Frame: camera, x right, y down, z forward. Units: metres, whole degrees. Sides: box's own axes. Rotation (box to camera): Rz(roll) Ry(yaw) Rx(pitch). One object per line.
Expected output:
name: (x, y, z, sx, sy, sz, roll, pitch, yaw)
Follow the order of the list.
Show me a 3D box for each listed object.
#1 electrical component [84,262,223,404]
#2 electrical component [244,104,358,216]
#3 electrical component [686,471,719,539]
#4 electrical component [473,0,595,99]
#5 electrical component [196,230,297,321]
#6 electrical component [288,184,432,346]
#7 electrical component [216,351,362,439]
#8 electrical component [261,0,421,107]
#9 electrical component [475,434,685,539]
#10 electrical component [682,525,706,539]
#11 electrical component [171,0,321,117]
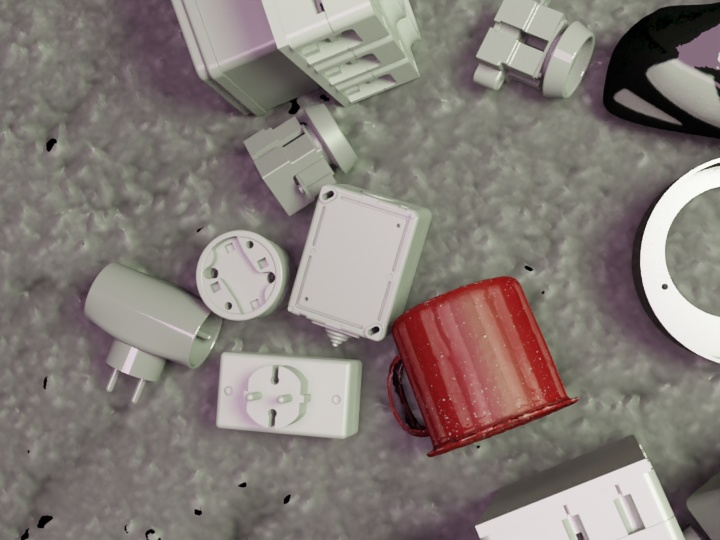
electrical component: (-0.139, 0.046, 0.690, 0.077, 0.044, 0.079, 23, 91, 12)
electrical component: (-0.035, -0.072, 0.672, 0.055, 0.048, 0.066, -32, 43, 2)
electrical component: (0.254, 0.135, 0.579, 0.109, 0.056, 0.108, -32, 80, -21)
electrical component: (0.108, -0.133, 0.651, 0.055, 0.048, 0.066, 27, 92, 19)
electrical component: (-0.069, 0.005, 0.677, 0.055, 0.047, 0.055, -1, 86, 12)
electrical component: (0.000, 0.000, 0.660, 0.062, 0.061, 0.096, 18, 98, 12)
electrical component: (-0.047, 0.076, 0.654, 0.083, 0.076, 0.047, 3, 87, 12)
electrical component: (-0.011, -0.161, 0.623, 0.062, 0.150, 0.089, -20, 83, 11)
electrical component: (0.122, 0.139, 0.578, 0.089, 0.150, 0.061, -24, 81, 9)
electrical component: (0.174, 0.190, 0.618, 0.081, 0.043, 0.043, -43, 80, 7)
electrical component: (-0.075, -0.161, 0.658, 0.056, 0.109, 0.108, -21, 83, 7)
